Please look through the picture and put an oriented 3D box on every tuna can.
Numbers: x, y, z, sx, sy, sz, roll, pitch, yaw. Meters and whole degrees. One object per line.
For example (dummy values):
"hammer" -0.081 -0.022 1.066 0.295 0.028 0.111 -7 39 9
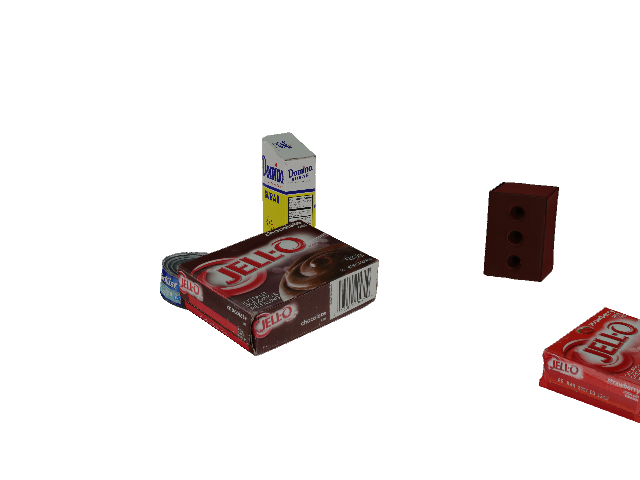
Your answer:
"tuna can" -0.117 0.042 1.068 0.086 0.034 0.086 8 17 -3

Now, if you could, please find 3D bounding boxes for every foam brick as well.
"foam brick" 0.176 -0.008 0.935 0.053 0.078 0.051 7 16 22

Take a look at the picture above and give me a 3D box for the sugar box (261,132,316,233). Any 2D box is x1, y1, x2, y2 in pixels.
"sugar box" -0.040 -0.033 1.293 0.048 0.176 0.093 -11 26 -18

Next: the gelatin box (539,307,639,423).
"gelatin box" 0.195 0.078 0.687 0.073 0.030 0.089 20 28 37

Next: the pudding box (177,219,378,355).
"pudding box" -0.029 0.030 0.745 0.113 0.039 0.090 -20 33 -35
